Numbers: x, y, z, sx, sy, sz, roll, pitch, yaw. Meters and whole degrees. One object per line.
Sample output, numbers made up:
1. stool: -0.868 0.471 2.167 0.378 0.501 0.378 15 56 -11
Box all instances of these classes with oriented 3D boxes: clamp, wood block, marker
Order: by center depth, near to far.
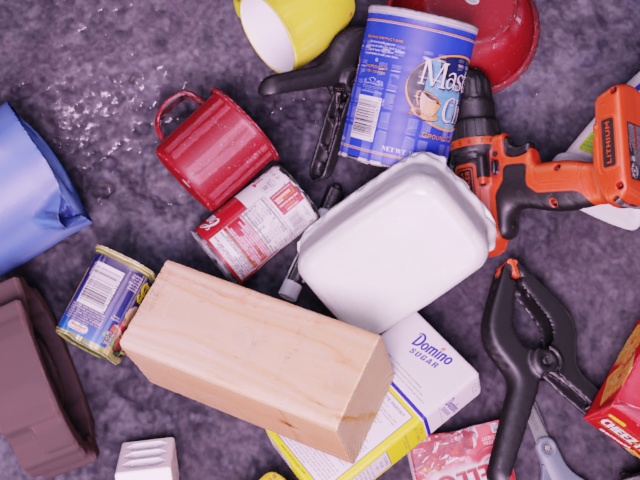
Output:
1. wood block: -0.052 0.103 0.912 0.206 0.091 0.090 18 66 21
2. clamp: 0.191 0.120 0.961 0.164 0.036 0.210 -14 72 -24
3. marker: -0.007 0.001 1.011 0.020 0.020 0.121 23 74 5
4. clamp: 0.023 -0.141 1.030 0.171 0.120 0.039 -39 38 -24

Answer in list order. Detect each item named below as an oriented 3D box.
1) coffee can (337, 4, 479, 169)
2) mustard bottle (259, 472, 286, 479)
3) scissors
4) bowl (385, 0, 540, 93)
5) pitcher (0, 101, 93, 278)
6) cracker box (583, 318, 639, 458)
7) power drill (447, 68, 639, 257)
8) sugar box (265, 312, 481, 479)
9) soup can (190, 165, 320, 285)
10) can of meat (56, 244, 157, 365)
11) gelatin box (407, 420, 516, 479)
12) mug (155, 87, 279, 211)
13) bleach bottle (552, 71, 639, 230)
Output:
1. coffee can: 0.080 -0.137 0.985 0.103 0.103 0.140 12 98 2
2. mustard bottle: -0.001 0.291 0.896 0.192 0.058 0.096 39 60 12
3. scissors: 0.192 0.205 0.960 0.096 0.016 0.202 -32 78 -15
4. bowl: 0.145 -0.225 1.061 0.162 0.055 0.162 1 74 -2
5. pitcher: -0.341 -0.011 0.959 0.242 0.149 0.145 -34 93 -7
6. cracker box: 0.359 0.114 0.945 0.164 0.072 0.213 35 69 3
7. power drill: 0.200 -0.084 0.970 0.188 0.057 0.184 -11 80 41
8. sugar box: 0.047 0.151 0.945 0.176 0.048 0.093 -35 56 -13
9. soup can: -0.059 -0.013 0.985 0.102 0.068 0.068 -40 79 -7
10. can of meat: -0.187 0.060 0.948 0.057 0.102 0.084 26 77 4
11. gelatin box: 0.127 0.206 0.952 0.089 0.030 0.073 -11 75 -4
12. mug: -0.107 -0.090 0.999 0.081 0.093 0.117 -44 81 -7
13. bleach bottle: 0.330 -0.130 1.034 0.103 0.068 0.250 29 69 27
